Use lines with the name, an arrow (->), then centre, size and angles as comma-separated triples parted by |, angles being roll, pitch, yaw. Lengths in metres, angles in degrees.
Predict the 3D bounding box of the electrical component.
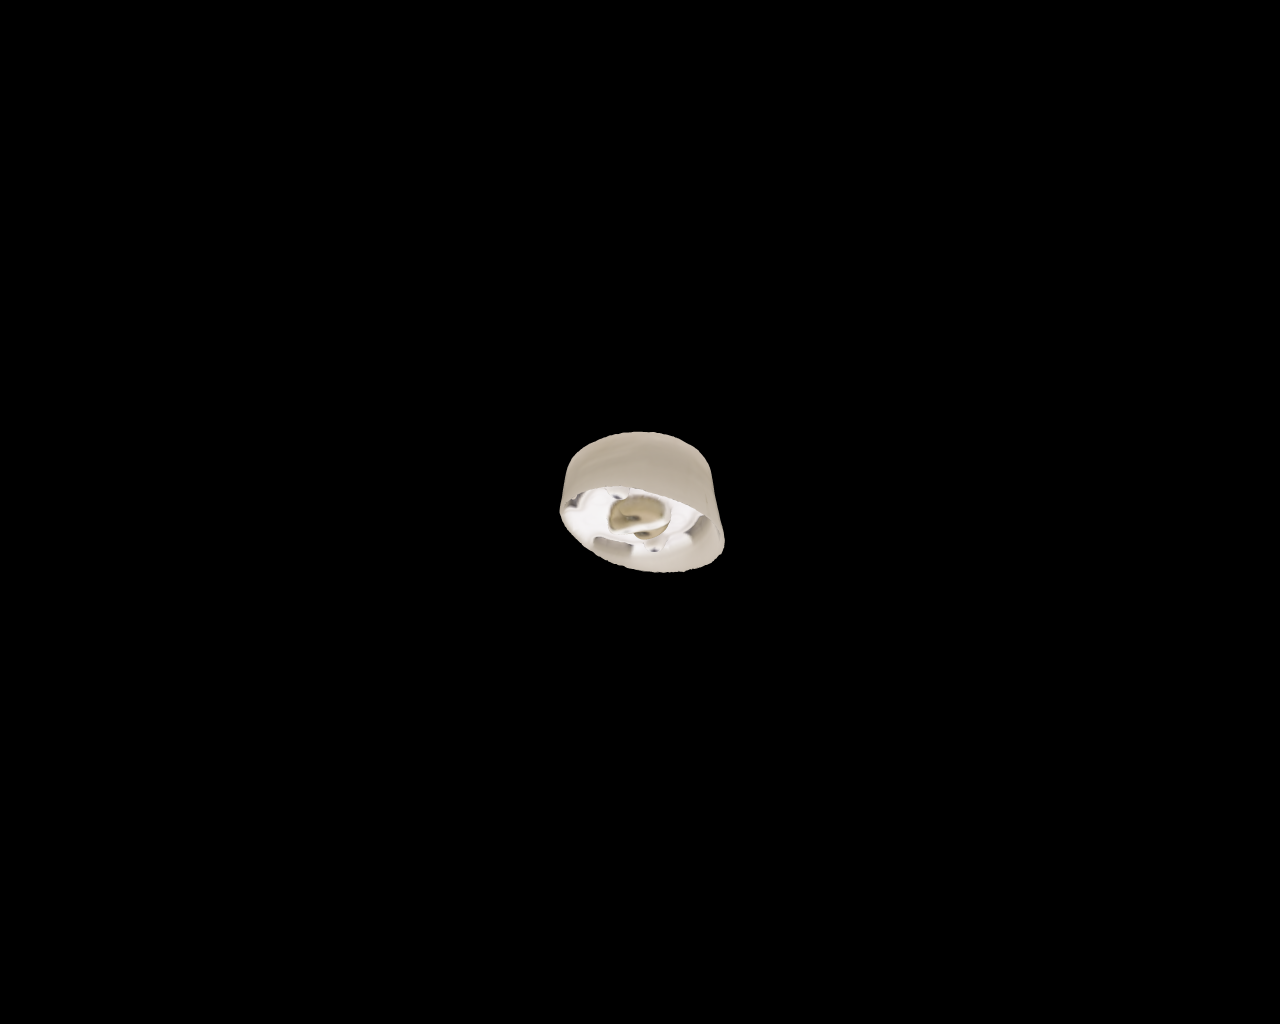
electrical component -> 0.001, -0.003, 0.650 | 0.099, 0.064, 0.099 | 0, -36, 0
